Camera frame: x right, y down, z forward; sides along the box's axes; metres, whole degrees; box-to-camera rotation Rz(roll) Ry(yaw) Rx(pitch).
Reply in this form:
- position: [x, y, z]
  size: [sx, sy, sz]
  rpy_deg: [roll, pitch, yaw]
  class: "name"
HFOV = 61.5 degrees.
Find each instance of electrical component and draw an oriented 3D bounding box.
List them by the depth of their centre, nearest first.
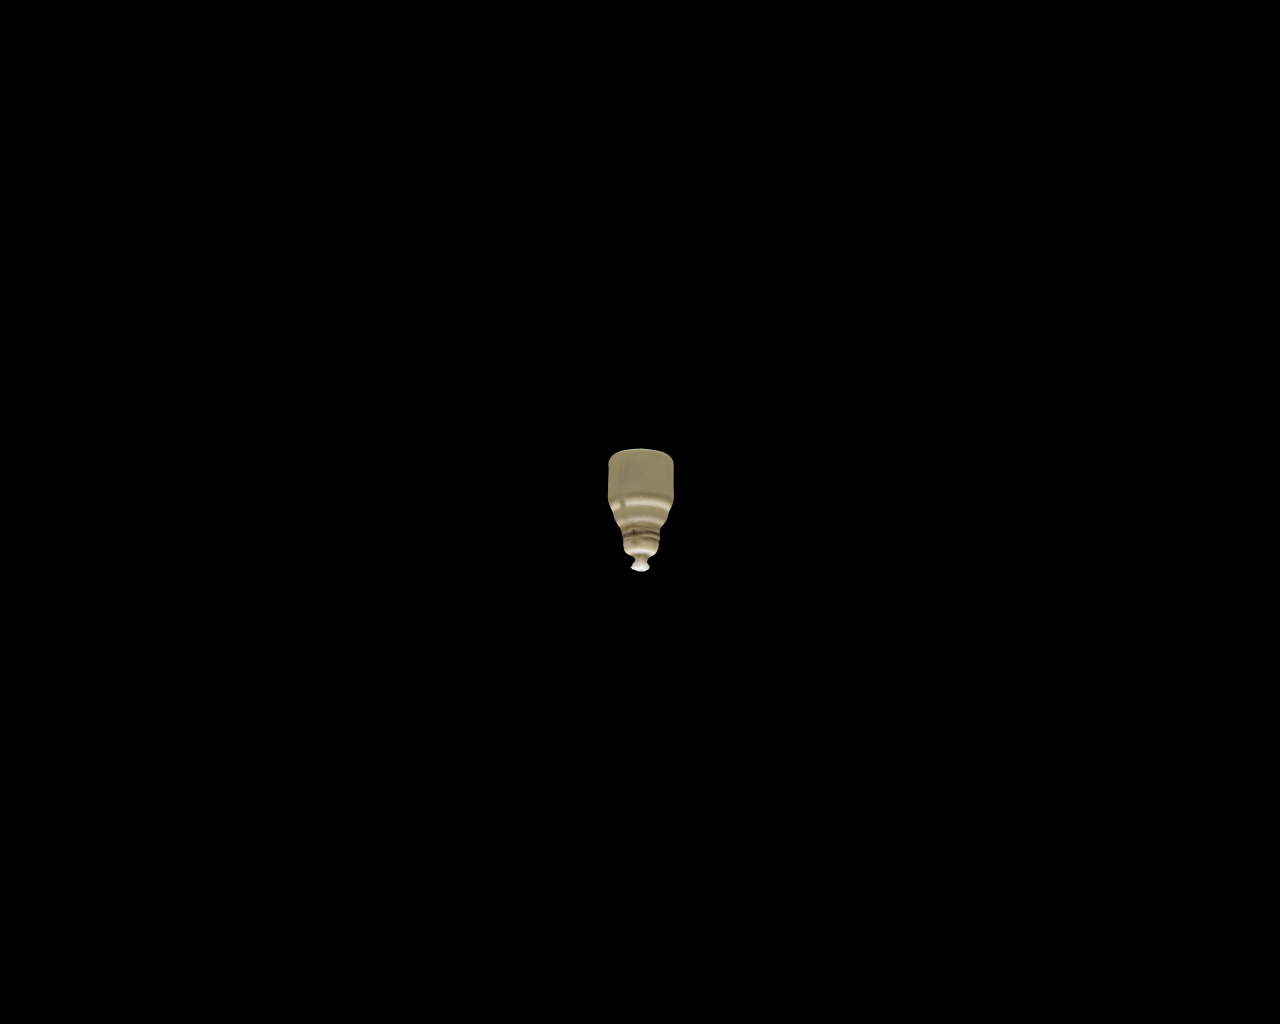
- position: [0.001, -0.003, 0.650]
  size: [0.040, 0.078, 0.040]
  rpy_deg: [0, -16, 0]
  class: "electrical component"
